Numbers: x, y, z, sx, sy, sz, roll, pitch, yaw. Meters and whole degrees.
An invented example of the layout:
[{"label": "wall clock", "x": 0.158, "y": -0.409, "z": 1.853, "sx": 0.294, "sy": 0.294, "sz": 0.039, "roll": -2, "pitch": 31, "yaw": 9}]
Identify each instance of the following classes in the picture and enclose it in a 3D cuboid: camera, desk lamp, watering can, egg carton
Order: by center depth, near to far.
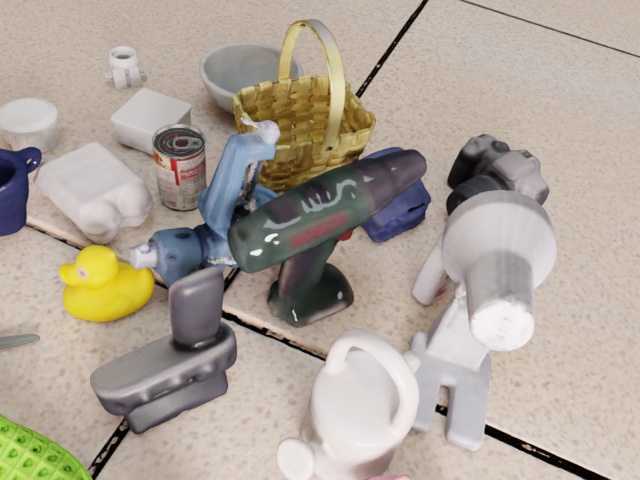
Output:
[{"label": "watering can", "x": 0.036, "y": 0.158, "z": 0.534, "sx": 0.100, "sy": 0.194, "sz": 0.173, "roll": 23, "pitch": 50, "yaw": 11}, {"label": "desk lamp", "x": 0.170, "y": 0.081, "z": 0.610, "sx": 0.118, "sy": 0.213, "sz": 0.203, "roll": 16, "pitch": 49, "yaw": 5}, {"label": "egg carton", "x": -0.295, "y": -0.065, "z": 0.753, "sx": 0.150, "sy": 0.069, "sz": 0.107, "roll": 37, "pitch": 54, "yaw": 21}, {"label": "camera", "x": 0.243, "y": -0.084, "z": 0.839, "sx": 0.137, "sy": 0.101, "sz": 0.143, "roll": -26, "pitch": 58, "yaw": -28}]

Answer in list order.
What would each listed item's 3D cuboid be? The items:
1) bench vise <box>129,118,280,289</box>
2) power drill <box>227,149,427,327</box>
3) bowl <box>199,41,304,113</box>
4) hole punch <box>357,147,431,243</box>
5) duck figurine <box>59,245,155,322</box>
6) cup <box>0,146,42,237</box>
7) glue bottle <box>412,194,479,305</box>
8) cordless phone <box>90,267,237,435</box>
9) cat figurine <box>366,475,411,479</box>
[{"label": "bench vise", "x": -0.106, "y": -0.024, "z": 0.650, "sx": 0.121, "sy": 0.220, "sz": 0.208, "roll": 35, "pitch": 53, "yaw": 20}, {"label": "power drill", "x": 0.006, "y": 0.002, "z": 0.653, "sx": 0.230, "sy": 0.208, "sz": 0.075, "roll": -21, "pitch": 56, "yaw": -25}, {"label": "bowl", "x": -0.113, "y": -0.252, "z": 0.940, "sx": 0.167, "sy": 0.075, "sz": 0.167, "roll": 5, "pitch": 49, "yaw": -5}, {"label": "hole punch", "x": 0.098, "y": -0.066, "z": 0.805, "sx": 0.109, "sy": 0.091, "sz": 0.101, "roll": -26, "pitch": 58, "yaw": -28}, {"label": "duck figurine", "x": -0.246, "y": 0.041, "z": 0.659, "sx": 0.105, "sy": 0.086, "sz": 0.077, "roll": -8, "pitch": 51, "yaw": -16}, {"label": "cup", "x": -0.393, "y": -0.059, "z": 0.715, "sx": 0.091, "sy": 0.095, "sz": 0.118, "roll": 31, "pitch": 52, "yaw": 17}, {"label": "glue bottle", "x": 0.163, "y": 0.008, "z": 0.698, "sx": 0.078, "sy": 0.173, "sz": 0.037, "roll": -33, "pitch": 62, "yaw": -31}, {"label": "cordless phone", "x": -0.154, "y": 0.097, "z": 0.561, "sx": 0.148, "sy": 0.185, "sz": 0.094, "roll": -25, "pitch": 58, "yaw": -27}, {"label": "cat figurine", "x": 0.079, "y": 0.244, "z": 0.518, "sx": 0.128, "sy": 0.118, "sz": 0.067, "roll": -4, "pitch": 50, "yaw": -12}]
